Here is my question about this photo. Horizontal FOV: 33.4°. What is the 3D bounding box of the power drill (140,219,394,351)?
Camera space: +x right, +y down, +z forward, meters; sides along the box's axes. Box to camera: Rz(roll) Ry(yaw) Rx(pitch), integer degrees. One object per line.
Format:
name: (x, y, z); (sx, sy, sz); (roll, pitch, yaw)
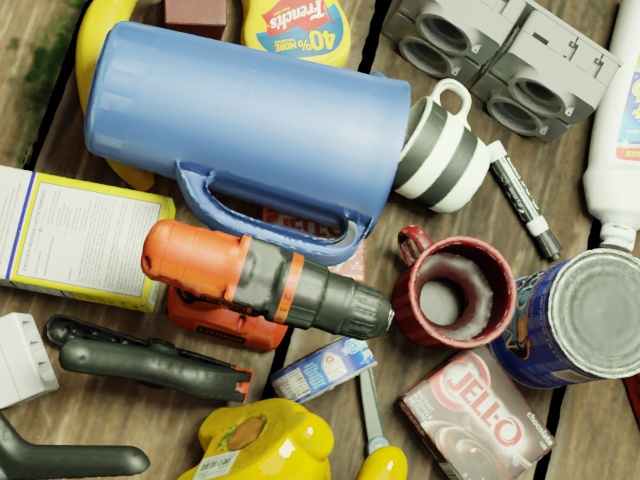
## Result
power drill: (-0.047, 0.043, 0.822); (0.184, 0.188, 0.057); (20, 74, -5)

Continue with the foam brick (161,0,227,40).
foam brick: (-0.110, -0.195, 0.915); (0.053, 0.078, 0.051); (0, 80, -11)

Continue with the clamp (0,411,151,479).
clamp: (-0.237, 0.174, 0.810); (0.210, 0.036, 0.165); (37, 107, 3)

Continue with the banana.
banana: (-0.174, -0.139, 0.911); (0.069, 0.037, 0.198); (2, 79, -10)

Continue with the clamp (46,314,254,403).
clamp: (-0.133, 0.097, 0.835); (0.171, 0.120, 0.039); (15, 97, -11)

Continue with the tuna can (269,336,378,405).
tuna can: (0.002, 0.107, 0.872); (0.086, 0.086, 0.034); (-26, 83, -15)

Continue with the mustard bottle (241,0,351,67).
mustard bottle: (-0.024, -0.191, 0.941); (0.096, 0.058, 0.191); (-8, 81, -16)

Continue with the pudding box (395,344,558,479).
pudding box: (0.133, 0.156, 0.912); (0.090, 0.039, 0.113); (-35, 87, -16)

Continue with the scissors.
scissors: (0.067, 0.187, 0.905); (0.096, 0.016, 0.202); (9, 77, -11)

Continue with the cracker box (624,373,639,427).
cracker box: (0.386, 0.116, 0.953); (0.213, 0.072, 0.164); (-15, 82, -13)

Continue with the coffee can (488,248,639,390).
coffee can: (0.211, 0.070, 0.892); (0.102, 0.140, 0.103); (2, 78, -11)

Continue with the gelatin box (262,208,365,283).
gelatin box: (-0.006, 0.001, 0.920); (0.089, 0.030, 0.073); (3, 78, -11)

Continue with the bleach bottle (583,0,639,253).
bleach bottle: (0.306, -0.109, 0.989); (0.102, 0.068, 0.251); (16, 79, -8)

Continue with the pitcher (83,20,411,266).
pitcher: (-0.059, -0.083, 0.842); (0.242, 0.149, 0.145); (14, 106, -7)

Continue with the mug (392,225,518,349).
mug: (0.102, 0.040, 0.907); (0.093, 0.082, 0.117); (-35, 87, -16)

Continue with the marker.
marker: (0.185, -0.034, 0.971); (0.020, 0.020, 0.121); (-28, 85, -15)

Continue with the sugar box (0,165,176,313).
sugar box: (-0.213, -0.003, 0.862); (0.176, 0.048, 0.093); (11, 76, 2)
